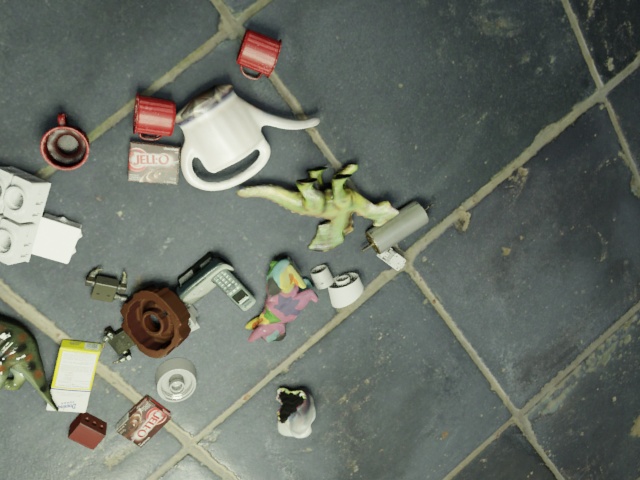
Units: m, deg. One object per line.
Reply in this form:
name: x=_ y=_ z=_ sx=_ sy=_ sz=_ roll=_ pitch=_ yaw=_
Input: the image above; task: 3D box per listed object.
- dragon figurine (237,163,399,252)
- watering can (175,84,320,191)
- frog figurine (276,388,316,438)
dragon figurine: x=0.004 y=-0.068 z=1.344 sx=0.411 sy=0.124 sz=0.238 roll=-10 pitch=118 yaw=-6
watering can: x=-0.186 y=-0.265 z=1.209 sx=0.349 sy=0.105 sz=0.221 roll=-35 pitch=113 yaw=-9
frog figurine: x=-0.066 y=0.505 z=1.466 sx=0.123 sy=0.140 sz=0.156 roll=-25 pitch=129 yaw=-15
